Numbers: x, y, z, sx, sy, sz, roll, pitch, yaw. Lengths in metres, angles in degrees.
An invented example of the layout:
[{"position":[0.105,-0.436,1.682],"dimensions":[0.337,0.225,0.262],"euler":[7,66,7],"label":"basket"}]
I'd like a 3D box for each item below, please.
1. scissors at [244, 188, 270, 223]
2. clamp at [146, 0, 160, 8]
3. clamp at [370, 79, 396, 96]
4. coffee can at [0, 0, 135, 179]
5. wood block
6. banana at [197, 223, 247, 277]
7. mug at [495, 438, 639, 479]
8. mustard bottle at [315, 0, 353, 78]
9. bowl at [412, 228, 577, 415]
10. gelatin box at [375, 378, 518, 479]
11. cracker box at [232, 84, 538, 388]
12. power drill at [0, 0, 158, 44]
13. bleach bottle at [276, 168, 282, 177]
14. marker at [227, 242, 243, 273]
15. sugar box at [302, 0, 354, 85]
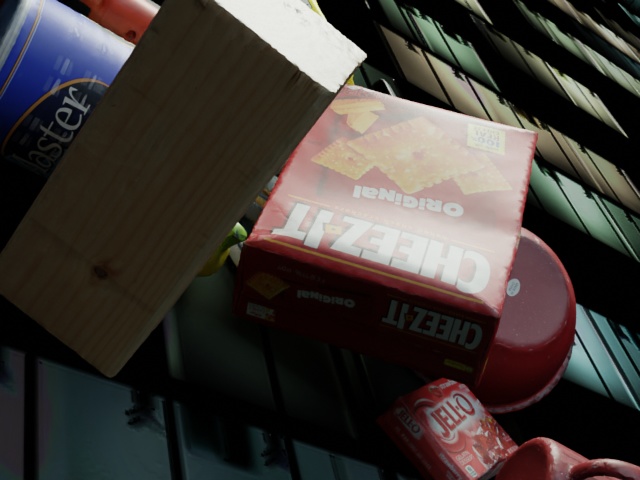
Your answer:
[{"position":[-0.005,0.001,0.810],"dimensions":[0.201,0.016,0.096],"euler":[36,11,-10],"label":"scissors"},{"position":[-0.105,-0.148,0.896],"dimensions":[0.210,0.036,0.164],"euler":[37,16,-1],"label":"clamp"},{"position":[0.084,-0.112,1.105],"dimensions":[0.171,0.039,0.120],"euler":[47,32,9],"label":"clamp"},{"position":[-0.145,-0.081,0.665],"dimensions":[0.140,0.103,0.103],"euler":[28,28,-25],"label":"coffee can"},{"position":[-0.078,-0.039,0.567],"dimensions":[0.091,0.206,0.090],"euler":[39,26,-3],"label":"wood block"},{"position":[-0.080,-0.032,0.716],"dimensions":[0.037,0.070,0.198],"euler":[42,17,-32],"label":"banana"},{"position":[0.162,0.172,0.669],"dimensions":[0.081,0.117,0.093],"euler":[30,46,-9],"label":"mug"},{"position":[-0.020,-0.184,1.032],"dimensions":[0.096,0.058,0.192],"euler":[-11,67,-46],"label":"mustard bottle"},{"position":[0.133,0.045,0.800],"dimensions":[0.162,0.055,0.162],"euler":[7,68,-17],"label":"bowl"},{"position":[0.089,0.133,0.726],"dimensions":[0.073,0.030,0.089],"euler":[50,27,19],"label":"gelatin box"},{"position":[0.053,-0.016,0.728],"dimensions":[0.164,0.072,0.213],"euler":[15,39,7],"label":"cracker box"},{"position":[-0.130,-0.160,0.682],"dimensions":[0.187,0.057,0.185],"euler":[27,-14,-19],"label":"power drill"},{"position":[0.065,-0.008,0.881],"dimensions":[0.250,0.068,0.102],"euler":[33,13,-6],"label":"bleach bottle"},{"position":[-0.056,0.010,0.738],"dimensions":[0.020,0.020,0.121],"euler":[9,40,-48],"label":"marker"},{"position":[-0.013,-0.158,0.889],"dimensions":[0.176,0.048,0.093],"euler":[-117,-174,-54],"label":"sugar box"}]
